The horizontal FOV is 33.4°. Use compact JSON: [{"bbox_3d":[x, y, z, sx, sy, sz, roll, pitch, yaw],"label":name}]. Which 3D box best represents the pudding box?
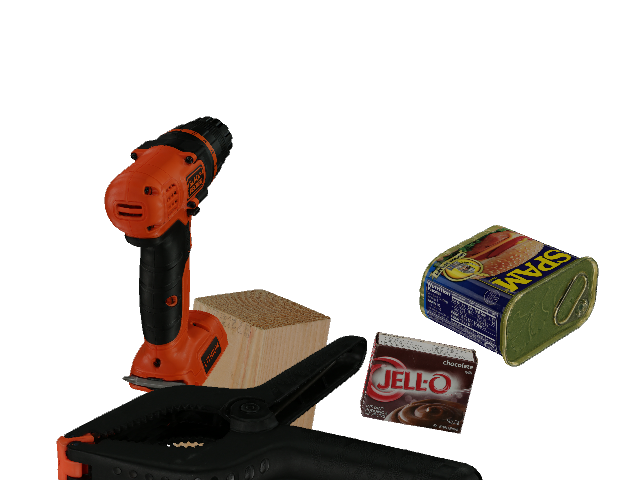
[{"bbox_3d":[0.106,0.154,1.159,0.113,0.090,0.039,9,23,-2],"label":"pudding box"}]

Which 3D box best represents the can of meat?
[{"bbox_3d":[0.133,0.035,0.764,0.101,0.057,0.084,-25,34,-34],"label":"can of meat"}]

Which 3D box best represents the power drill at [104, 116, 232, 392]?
[{"bbox_3d":[-0.108,0.009,0.819,0.057,0.188,0.184,4,22,15],"label":"power drill"}]

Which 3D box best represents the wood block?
[{"bbox_3d":[-0.067,0.157,0.954,0.090,0.206,0.090,20,17,38],"label":"wood block"}]

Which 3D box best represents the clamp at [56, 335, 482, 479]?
[{"bbox_3d":[-0.037,0.101,0.585,0.209,0.036,0.165,-2,22,-14],"label":"clamp"}]
